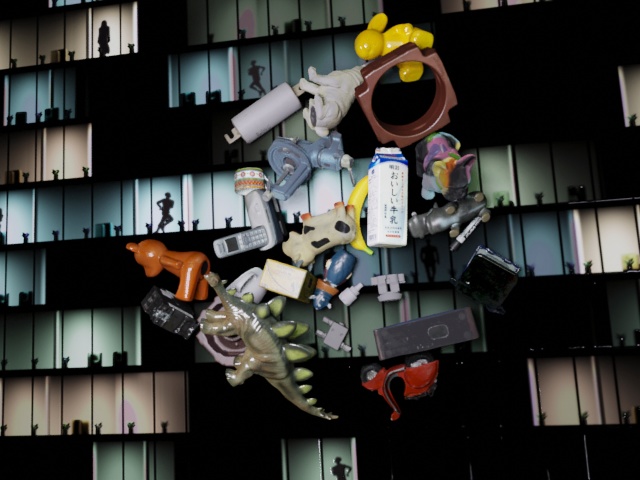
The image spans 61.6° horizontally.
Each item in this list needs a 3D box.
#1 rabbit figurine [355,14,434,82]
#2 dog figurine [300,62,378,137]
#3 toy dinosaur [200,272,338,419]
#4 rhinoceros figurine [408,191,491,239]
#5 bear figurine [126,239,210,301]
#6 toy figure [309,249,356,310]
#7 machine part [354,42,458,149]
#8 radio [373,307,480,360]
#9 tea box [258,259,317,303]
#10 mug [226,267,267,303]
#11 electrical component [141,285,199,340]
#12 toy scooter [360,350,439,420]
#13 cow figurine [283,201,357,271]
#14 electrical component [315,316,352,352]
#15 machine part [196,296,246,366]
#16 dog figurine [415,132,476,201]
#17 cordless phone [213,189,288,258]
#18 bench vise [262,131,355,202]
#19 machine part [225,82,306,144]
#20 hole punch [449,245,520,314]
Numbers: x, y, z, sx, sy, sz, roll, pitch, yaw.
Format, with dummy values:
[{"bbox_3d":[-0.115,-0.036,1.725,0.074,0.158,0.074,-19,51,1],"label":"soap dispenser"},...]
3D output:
[{"bbox_3d":[0.161,-0.470,1.278,0.173,0.121,0.162,-6,53,-17],"label":"rabbit figurine"},{"bbox_3d":[0.063,-0.336,1.291,0.190,0.121,0.172,-7,97,-19],"label":"dog figurine"},{"bbox_3d":[-0.114,0.247,1.185,0.199,0.105,0.470,-22,116,11],"label":"toy dinosaur"},{"bbox_3d":[0.295,-0.059,1.233,0.190,0.112,0.073,-23,110,3],"label":"rhinoceros figurine"},{"bbox_3d":[-0.374,0.071,1.315,0.196,0.120,0.132,8,88,11],"label":"bear figurine"},{"bbox_3d":[0.030,0.096,1.282,0.064,0.057,0.154,33,93,15],"label":"toy figure"},{"bbox_3d":[0.195,-0.332,1.236,0.201,0.087,0.201,-28,116,10],"label":"machine part"},{"bbox_3d":[0.234,0.208,1.199,0.230,0.131,0.073,-16,80,6],"label":"radio"},{"bbox_3d":[-0.070,0.097,1.238,0.098,0.169,0.068,17,83,9],"label":"tea box"},{"bbox_3d":[-0.166,0.108,1.245,0.081,0.109,0.107,26,53,22],"label":"mug"},{"bbox_3d":[-0.363,0.170,1.294,0.114,0.134,0.058,40,87,-32],"label":"electrical component"},{"bbox_3d":[0.191,0.332,1.221,0.184,0.075,0.135,-17,81,9],"label":"toy scooter"},{"bbox_3d":[-0.003,-0.004,1.275,0.195,0.085,0.127,-19,71,26],"label":"cow figurine"},{"bbox_3d":[0.039,0.226,1.282,0.094,0.021,0.063,28,88,11],"label":"electrical component"},{"bbox_3d":[-0.208,0.213,1.305,0.179,0.056,0.179,-1,82,8],"label":"machine part"},{"bbox_3d":[0.280,-0.172,1.194,0.109,0.219,0.191,-9,83,4],"label":"dog figurine"},{"bbox_3d":[-0.184,-0.037,1.315,0.184,0.088,0.146,-16,90,13],"label":"cordless phone"},{"bbox_3d":[-0.045,-0.166,1.270,0.224,0.128,0.240,24,53,18],"label":"bench vise"},{"bbox_3d":[-0.133,-0.317,1.344,0.243,0.079,0.079,-34,80,2],"label":"machine part"},{"bbox_3d":[0.382,0.084,1.224,0.142,0.092,0.115,30,119,8],"label":"hole punch"}]
